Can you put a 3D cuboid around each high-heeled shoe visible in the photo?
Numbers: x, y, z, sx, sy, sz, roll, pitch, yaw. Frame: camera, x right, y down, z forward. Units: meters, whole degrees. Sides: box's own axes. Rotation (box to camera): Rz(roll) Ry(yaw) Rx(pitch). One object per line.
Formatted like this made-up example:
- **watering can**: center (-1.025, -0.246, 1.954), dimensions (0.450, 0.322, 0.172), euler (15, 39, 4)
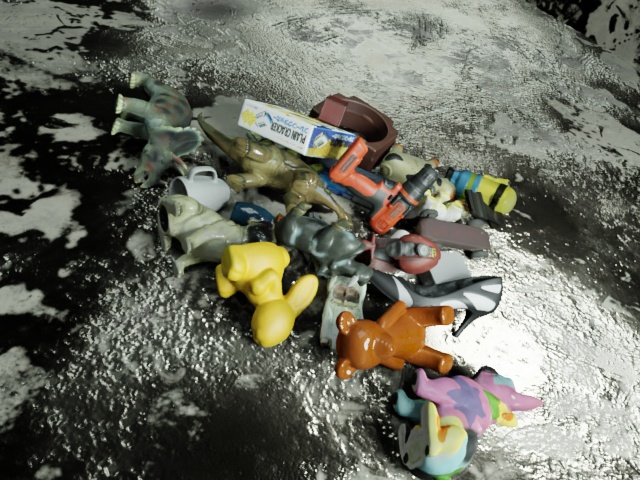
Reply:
- **high-heeled shoe**: center (0.214, 0.076, 0.987), dimensions (0.249, 0.145, 0.086), euler (32, 3, -8)

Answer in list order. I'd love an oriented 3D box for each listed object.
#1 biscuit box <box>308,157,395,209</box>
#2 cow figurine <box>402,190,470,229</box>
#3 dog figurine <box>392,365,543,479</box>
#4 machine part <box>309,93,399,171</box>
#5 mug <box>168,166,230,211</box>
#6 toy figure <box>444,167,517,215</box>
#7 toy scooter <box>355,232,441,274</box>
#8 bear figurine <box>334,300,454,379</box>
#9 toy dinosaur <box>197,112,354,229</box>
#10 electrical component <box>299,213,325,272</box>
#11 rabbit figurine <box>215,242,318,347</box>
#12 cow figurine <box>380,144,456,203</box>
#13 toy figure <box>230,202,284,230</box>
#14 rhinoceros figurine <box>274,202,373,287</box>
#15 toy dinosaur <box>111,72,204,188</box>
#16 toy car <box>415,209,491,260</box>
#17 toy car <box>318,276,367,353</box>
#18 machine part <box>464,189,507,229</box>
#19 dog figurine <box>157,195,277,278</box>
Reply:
- **biscuit box**: center (0.068, -0.134, 1.234), dimensions (0.203, 0.059, 0.063), euler (25, 42, 7)
- **cow figurine**: center (0.265, -0.057, 1.207), dimensions (0.167, 0.098, 0.068), euler (10, 34, -37)
- **dog figurine**: center (0.234, 0.276, 0.822), dimensions (0.219, 0.108, 0.192), euler (10, 41, -13)
- **machine part**: center (0.077, -0.268, 1.350), dimensions (0.201, 0.087, 0.201), euler (36, 46, 12)
- **mug**: center (-0.234, -0.100, 1.068), dimensions (0.107, 0.109, 0.081), euler (-12, 41, -44)
- **toy figure**: center (0.386, -0.118, 1.309), dimensions (0.180, 0.082, 0.089), euler (24, 39, 4)
- **toy scooter**: center (0.134, 0.021, 1.013), dimensions (0.184, 0.135, 0.075), euler (1, 79, 14)
- **bear figurine**: center (0.117, 0.160, 0.858), dimensions (0.132, 0.120, 0.195), euler (2, -1, 37)
- **toy dinosaur**: center (-0.115, -0.159, 1.146), dimensions (0.472, 0.105, 0.198), euler (35, 22, 13)
- **electrical component**: center (-0.002, -0.003, 1.027), dimensions (0.048, 0.119, 0.075), euler (-9, 46, -26)
- **rabbit figurine**: center (-0.090, 0.098, 0.917), dimensions (0.162, 0.122, 0.173), euler (-1, 58, -33)
- **cow figurine**: center (0.233, -0.147, 1.286), dimensions (0.195, 0.085, 0.127), euler (29, 44, 16)
- **toy figure**: center (-0.101, -0.034, 1.074), dimensions (0.154, 0.057, 0.064), euler (18, 50, -7)
- **rhinoceros figurine**: center (0.010, 0.012, 0.937), dimensions (0.190, 0.112, 0.073), euler (30, 14, 2)
- **toy dinosaur**: center (-0.354, -0.282, 1.216), dimensions (0.192, 0.131, 0.405), euler (18, 36, -18)
- **toy car**: center (0.286, -0.008, 1.149), dimensions (0.202, 0.053, 0.089), euler (8, 65, -32)
- **toy car**: center (0.042, 0.117, 0.960), dimensions (0.073, 0.056, 0.202), euler (14, 41, -4)
- **machine part**: center (0.377, -0.065, 1.231), dimensions (0.138, 0.039, 0.084), euler (26, 41, -40)
- **dog figurine**: center (-0.190, -0.024, 1.000), dimensions (0.190, 0.121, 0.172), euler (-11, 69, -36)
